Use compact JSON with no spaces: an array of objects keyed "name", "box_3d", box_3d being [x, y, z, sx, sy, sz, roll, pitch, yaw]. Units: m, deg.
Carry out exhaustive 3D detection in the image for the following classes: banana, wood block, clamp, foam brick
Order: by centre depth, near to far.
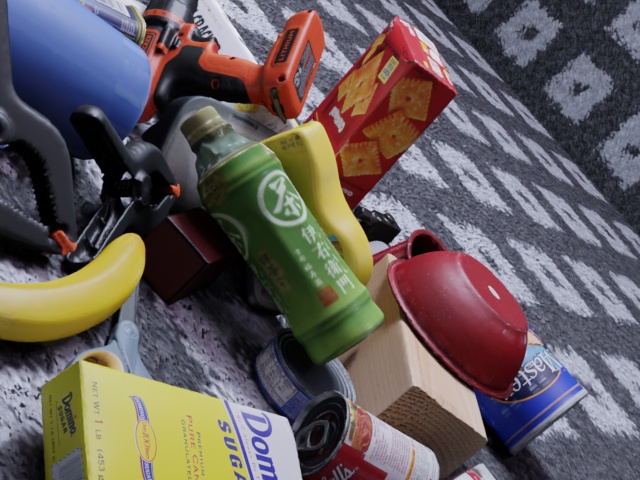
[{"name":"banana","box_3d":[-0.171,0.031,0.696,0.197,0.037,0.069,-7,69,-58]},{"name":"clamp","box_3d":[-0.224,-0.082,0.716,0.036,0.164,0.210,2,-44,49]},{"name":"clamp","box_3d":[-0.153,-0.049,0.831,0.039,0.120,0.171,9,13,10]},{"name":"foam brick","box_3d":[-0.106,0.010,0.863,0.051,0.053,0.078,48,20,6]},{"name":"wood block","box_3d":[0.070,0.116,0.943,0.090,0.091,0.206,38,21,-21]}]

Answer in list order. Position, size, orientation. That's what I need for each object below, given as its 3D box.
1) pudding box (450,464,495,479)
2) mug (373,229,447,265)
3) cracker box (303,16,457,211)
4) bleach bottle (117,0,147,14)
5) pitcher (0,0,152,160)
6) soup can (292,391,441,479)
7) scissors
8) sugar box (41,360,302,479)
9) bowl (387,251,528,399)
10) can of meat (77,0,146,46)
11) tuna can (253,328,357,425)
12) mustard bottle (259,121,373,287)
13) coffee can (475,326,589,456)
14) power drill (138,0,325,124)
[{"name":"pudding box","box_3d":[0.135,0.242,0.899,0.090,0.039,0.113,51,23,17]},{"name":"mug","box_3d":[0.093,0.050,1.099,0.117,0.082,0.093,28,48,-44]},{"name":"cracker box","box_3d":[0.050,-0.137,1.220,0.072,0.214,0.164,35,22,-21]},{"name":"bleach bottle","box_3d":[-0.240,-0.232,1.048,0.103,0.068,0.250,17,1,24]},{"name":"pitcher","box_3d":[-0.249,-0.144,0.804,0.242,0.149,0.145,29,9,-44]},{"name":"soup can","box_3d":[0.033,0.166,0.806,0.102,0.069,0.068,35,22,-27]},{"name":"scissors","box_3d":[-0.123,0.083,0.741,0.096,0.016,0.201,44,20,-9]},{"name":"sugar box","box_3d":[-0.082,0.139,0.646,0.175,0.048,0.093,22,44,-42]},{"name":"bowl","box_3d":[0.136,0.063,0.958,0.162,0.055,0.162,40,21,-19]},{"name":"can of meat","box_3d":[-0.218,-0.176,0.940,0.083,0.102,0.057,20,30,-44]},{"name":"tuna can","box_3d":[-0.013,0.114,0.867,0.086,0.034,0.086,38,21,-18]},{"name":"mustard bottle","box_3d":[-0.006,0.001,0.915,0.058,0.096,0.191,-29,99,-51]},{"name":"coffee can","box_3d":[0.196,0.140,1.122,0.140,0.103,0.102,51,21,16]},{"name":"power drill","box_3d":[-0.094,-0.187,1.029,0.057,0.188,0.184,63,38,-57]}]
